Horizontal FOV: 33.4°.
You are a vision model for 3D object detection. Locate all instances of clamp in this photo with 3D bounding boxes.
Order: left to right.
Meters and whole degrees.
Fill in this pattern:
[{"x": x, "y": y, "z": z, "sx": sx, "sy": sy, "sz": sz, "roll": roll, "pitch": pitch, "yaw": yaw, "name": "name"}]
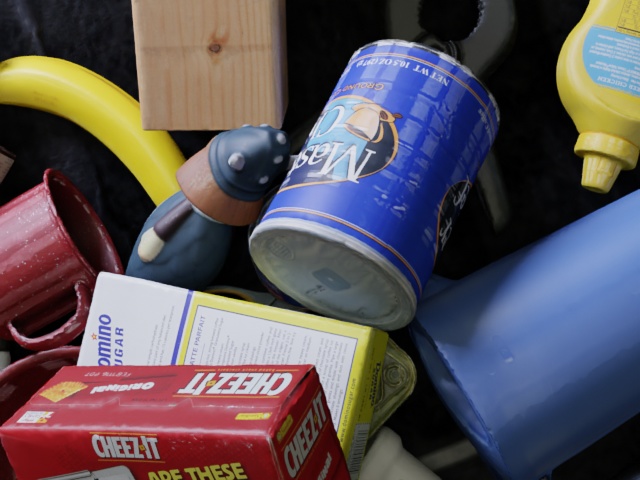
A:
[{"x": 0.067, "y": -0.119, "z": 0.723, "sx": 0.164, "sy": 0.036, "sz": 0.210, "roll": 11, "pitch": 89, "yaw": 3, "name": "clamp"}]

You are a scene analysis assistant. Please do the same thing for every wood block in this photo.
[{"x": -0.069, "y": -0.179, "z": 0.669, "sx": 0.091, "sy": 0.090, "sz": 0.206, "roll": 0, "pitch": 109, "yaw": 2, "name": "wood block"}]

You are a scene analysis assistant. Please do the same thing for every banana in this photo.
[{"x": -0.154, "y": -0.076, "z": 0.731, "sx": 0.198, "sy": 0.037, "sz": 0.070, "roll": 27, "pitch": 103, "yaw": 6, "name": "banana"}]

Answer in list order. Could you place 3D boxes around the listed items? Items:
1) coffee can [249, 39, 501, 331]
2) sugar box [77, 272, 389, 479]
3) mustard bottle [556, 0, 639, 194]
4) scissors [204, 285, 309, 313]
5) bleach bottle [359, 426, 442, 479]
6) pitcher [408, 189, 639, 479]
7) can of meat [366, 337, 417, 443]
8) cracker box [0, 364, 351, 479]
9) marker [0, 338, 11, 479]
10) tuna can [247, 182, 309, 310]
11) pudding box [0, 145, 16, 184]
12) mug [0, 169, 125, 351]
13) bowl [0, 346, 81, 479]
[{"x": 0.034, "y": -0.032, "z": 0.631, "sx": 0.103, "sy": 0.103, "sz": 0.140, "roll": 26, "pitch": 65, "yaw": 4, "name": "coffee can"}, {"x": -0.056, "y": 0.080, "z": 0.628, "sx": 0.176, "sy": 0.048, "sz": 0.093, "roll": 11, "pitch": 85, "yaw": 21, "name": "sugar box"}, {"x": 0.210, "y": -0.123, "z": 0.706, "sx": 0.096, "sy": 0.058, "sz": 0.191, "roll": 19, "pitch": 85, "yaw": -1, "name": "mustard bottle"}, {"x": -0.009, "y": 0.057, "z": 0.719, "sx": 0.202, "sy": 0.016, "sz": 0.096, "roll": -12, "pitch": 82, "yaw": 2, "name": "scissors"}, {"x": 0.109, "y": 0.234, "z": 0.677, "sx": 0.251, "sy": 0.068, "sz": 0.102, "roll": 37, "pitch": 85, "yaw": 3, "name": "bleach bottle"}, {"x": 0.188, "y": 0.052, "z": 0.659, "sx": 0.243, "sy": 0.145, "sz": 0.149, "roll": -29, "pitch": 122, "yaw": -3, "name": "pitcher"}, {"x": 0.012, "y": 0.102, "z": 0.681, "sx": 0.057, "sy": 0.084, "sz": 0.102, "roll": 42, "pitch": 88, "yaw": 6, "name": "can of meat"}, {"x": -0.058, "y": 0.172, "z": 0.585, "sx": 0.164, "sy": 0.072, "sz": 0.213, "roll": -4, "pitch": 116, "yaw": 25, "name": "cracker box"}, {"x": -0.219, "y": 0.108, "z": 0.723, "sx": 0.020, "sy": 0.020, "sz": 0.121, "roll": 0, "pitch": 85, "yaw": 2, "name": "marker"}, {"x": -0.005, "y": 0.001, "z": 0.705, "sx": 0.086, "sy": 0.034, "sz": 0.086, "roll": -2, "pitch": 69, "yaw": 5, "name": "tuna can"}, {"x": -0.254, "y": -0.023, "z": 0.702, "sx": 0.039, "sy": 0.090, "sz": 0.113, "roll": 31, "pitch": 86, "yaw": 3, "name": "pudding box"}, {"x": -0.181, "y": 0.022, "z": 0.690, "sx": 0.081, "sy": 0.093, "sz": 0.117, "roll": -30, "pitch": 56, "yaw": 4, "name": "mug"}, {"x": -0.153, "y": 0.149, "z": 0.696, "sx": 0.162, "sy": 0.055, "sz": 0.162, "roll": 0, "pitch": 86, "yaw": 0, "name": "bowl"}]
